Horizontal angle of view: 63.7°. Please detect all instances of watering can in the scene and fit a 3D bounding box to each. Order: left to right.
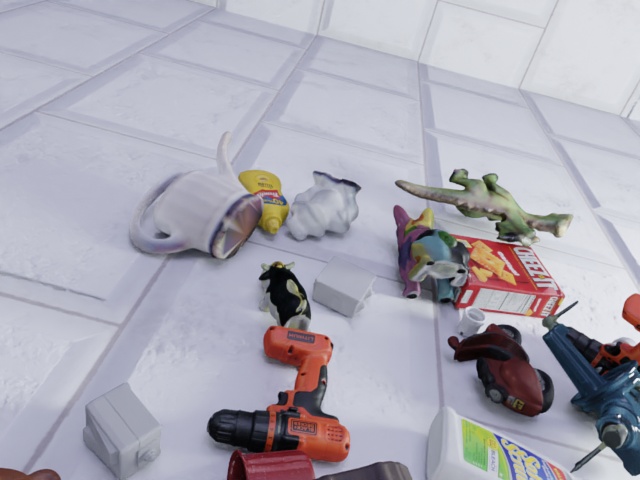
[{"bbox_3d":[-0.207,-0.090,1.008,0.225,0.101,0.355,24,52,15],"label":"watering can"}]

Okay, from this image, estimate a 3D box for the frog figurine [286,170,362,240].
[{"bbox_3d":[0.003,-0.055,1.095,0.138,0.121,0.162,30,71,5],"label":"frog figurine"}]

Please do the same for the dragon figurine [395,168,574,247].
[{"bbox_3d":[0.392,-0.064,1.176,0.410,0.120,0.247,2,26,-18],"label":"dragon figurine"}]
